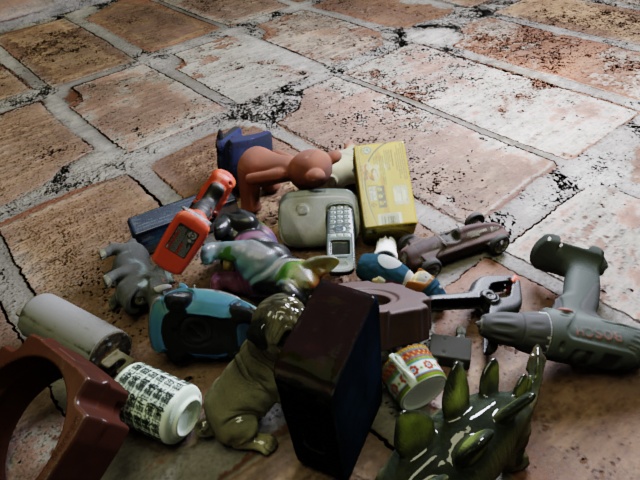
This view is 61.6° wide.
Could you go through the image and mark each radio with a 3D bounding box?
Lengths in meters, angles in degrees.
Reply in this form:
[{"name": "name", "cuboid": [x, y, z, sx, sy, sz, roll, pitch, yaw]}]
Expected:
[{"name": "radio", "cuboid": [0.017, 0.168, 0.620, 0.073, 0.229, 0.131, 14, 48, 23]}]

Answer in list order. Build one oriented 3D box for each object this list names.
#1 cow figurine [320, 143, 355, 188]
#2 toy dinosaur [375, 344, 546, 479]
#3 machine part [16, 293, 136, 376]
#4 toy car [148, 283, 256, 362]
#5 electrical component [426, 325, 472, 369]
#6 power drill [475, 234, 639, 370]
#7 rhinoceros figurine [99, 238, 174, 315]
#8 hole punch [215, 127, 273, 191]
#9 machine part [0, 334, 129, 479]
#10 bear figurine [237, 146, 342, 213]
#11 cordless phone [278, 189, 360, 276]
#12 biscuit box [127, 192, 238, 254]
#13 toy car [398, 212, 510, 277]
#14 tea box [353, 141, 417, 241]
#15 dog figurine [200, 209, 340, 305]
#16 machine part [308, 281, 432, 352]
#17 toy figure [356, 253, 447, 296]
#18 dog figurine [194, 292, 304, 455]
[{"name": "cow figurine", "cuboid": [0.076, -0.146, 1.097, 0.195, 0.085, 0.127, -15, 35, -15]}, {"name": "toy dinosaur", "cuboid": [0.118, 0.238, 0.547, 0.105, 0.198, 0.471, 26, 47, 36]}, {"name": "machine part", "cuboid": [-0.371, 0.142, 0.812, 0.244, 0.079, 0.079, 18, 45, 26]}, {"name": "toy car", "cuboid": [-0.168, 0.115, 0.805, 0.162, 0.109, 0.103, 2, 22, -4]}, {"name": "electrical component", "cuboid": [0.184, 0.158, 0.769, 0.063, 0.021, 0.094, 7, 41, 15]}, {"name": "power drill", "cuboid": [0.344, 0.084, 0.770, 0.232, 0.085, 0.207, 15, 39, 7]}, {"name": "rhinoceros figurine", "cuboid": [-0.304, 0.070, 0.901, 0.112, 0.073, 0.191, -15, 38, -28]}, {"name": "hole punch", "cuboid": [-0.157, -0.169, 1.122, 0.092, 0.142, 0.116, 12, 31, 14]}, {"name": "machine part", "cuboid": [-0.343, 0.232, 0.642, 0.201, 0.087, 0.201, 20, 70, 32]}, {"name": "bear figurine", "cuboid": [-0.058, -0.120, 1.038, 0.196, 0.131, 0.120, 10, 42, 21]}, {"name": "cordless phone", "cuboid": [-0.003, -0.003, 0.940, 0.147, 0.088, 0.184, -2, 44, 3]}, {"name": "biscuit box", "cuboid": [-0.258, -0.038, 1.026, 0.203, 0.059, 0.063, -21, 44, -18]}, {"name": "toy car", "cuboid": [0.232, 0.003, 0.927, 0.202, 0.053, 0.089, -18, 38, -12]}, {"name": "tea box", "cuboid": [0.116, -0.090, 0.985, 0.098, 0.068, 0.169, -4, 67, 1]}, {"name": "dog figurine", "cuboid": [-0.071, 0.035, 0.884, 0.219, 0.108, 0.191, 7, 38, 9]}, {"name": "machine part", "cuboid": [0.069, 0.102, 0.765, 0.179, 0.056, 0.179, 0, 10, 0]}, {"name": "toy figure", "cuboid": [0.133, 0.065, 0.860, 0.155, 0.057, 0.064, 19, 59, 25]}, {"name": "dog figurine", "cuboid": [-0.088, 0.161, 0.668, 0.172, 0.190, 0.121, -32, 46, -26]}]
